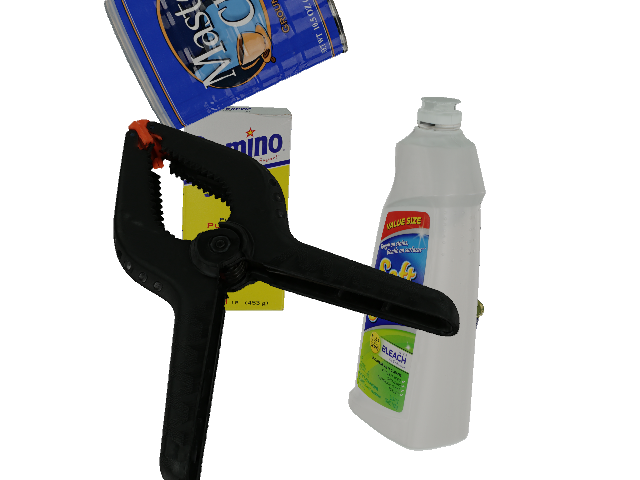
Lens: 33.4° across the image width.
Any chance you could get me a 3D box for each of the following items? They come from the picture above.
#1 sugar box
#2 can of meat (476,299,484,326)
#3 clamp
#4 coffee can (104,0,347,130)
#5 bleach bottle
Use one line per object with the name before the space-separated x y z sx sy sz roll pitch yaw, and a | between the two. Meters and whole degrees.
sugar box | -0.075 -0.028 0.934 0.093 0.176 0.048 0 16 -8
can of meat | 0.131 0.090 1.205 0.057 0.084 0.102 -15 40 -29
clamp | -0.038 0.010 0.560 0.164 0.210 0.036 -23 -30 -9
coffee can | -0.066 -0.150 0.749 0.140 0.103 0.103 -25 0 -1
bleach bottle | 0.074 0.020 0.784 0.068 0.251 0.103 -6 18 -29
